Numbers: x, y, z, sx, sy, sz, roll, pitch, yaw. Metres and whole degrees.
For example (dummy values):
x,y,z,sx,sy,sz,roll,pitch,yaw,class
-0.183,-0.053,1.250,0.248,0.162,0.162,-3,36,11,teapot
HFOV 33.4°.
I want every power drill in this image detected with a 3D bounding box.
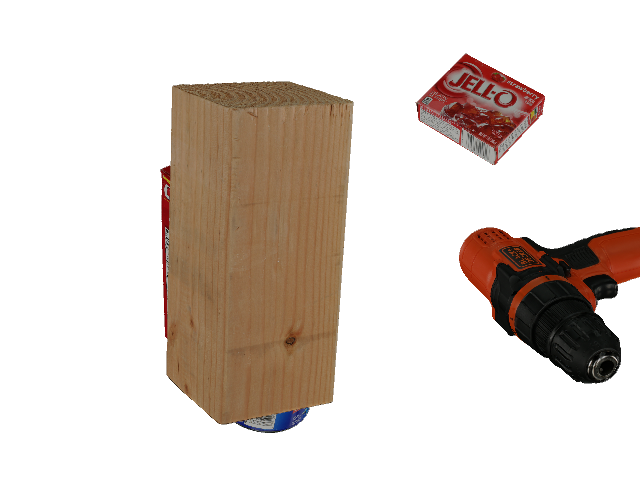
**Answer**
x,y,z,sx,sy,sz,roll,pitch,yaw,class
0.213,0.030,0.756,0.187,0.057,0.184,-9,28,-15,power drill

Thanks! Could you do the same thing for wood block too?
x,y,z,sx,sy,sz,roll,pitch,yaw,class
-0.044,0.004,0.708,0.090,0.206,0.090,-7,20,-31,wood block

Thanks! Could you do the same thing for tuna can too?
x,y,z,sx,sy,sz,roll,pitch,yaw,class
-0.048,0.126,0.930,0.086,0.034,0.086,8,36,-6,tuna can

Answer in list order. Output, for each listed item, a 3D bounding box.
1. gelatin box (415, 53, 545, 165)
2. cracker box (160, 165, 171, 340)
x,y,z,sx,sy,sz,roll,pitch,yaw,class
0.142,-0.118,0.949,0.089,0.073,0.030,35,-22,25,gelatin box
-0.079,0.002,1.085,0.163,0.214,0.072,-26,46,-35,cracker box
